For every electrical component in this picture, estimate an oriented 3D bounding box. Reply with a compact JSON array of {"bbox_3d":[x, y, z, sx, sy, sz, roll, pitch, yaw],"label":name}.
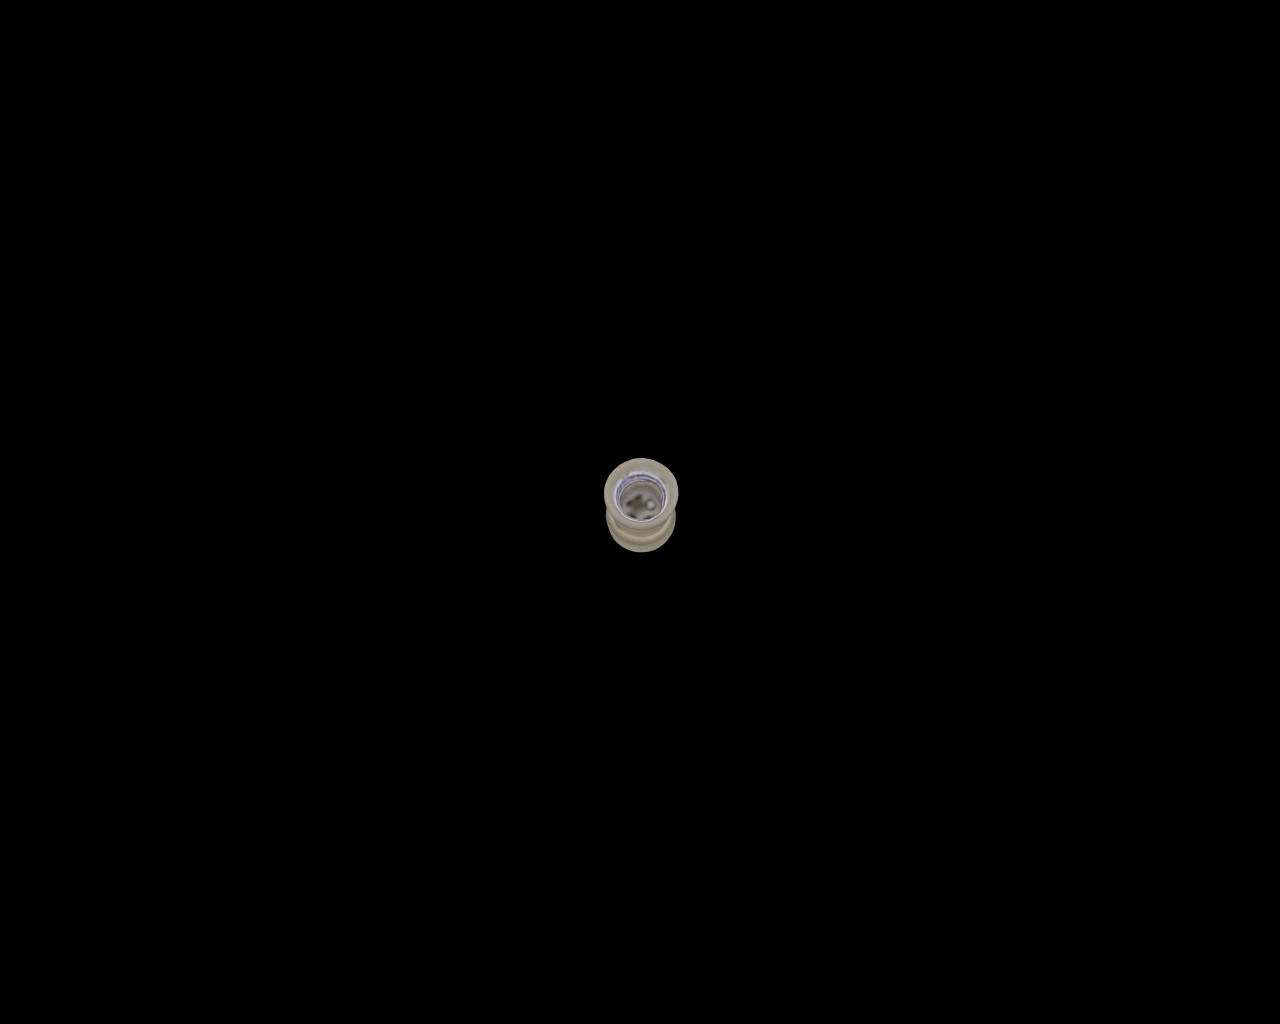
[{"bbox_3d":[0.001,-0.003,0.650,0.045,0.045,0.055,0,-21,0],"label":"electrical component"}]
